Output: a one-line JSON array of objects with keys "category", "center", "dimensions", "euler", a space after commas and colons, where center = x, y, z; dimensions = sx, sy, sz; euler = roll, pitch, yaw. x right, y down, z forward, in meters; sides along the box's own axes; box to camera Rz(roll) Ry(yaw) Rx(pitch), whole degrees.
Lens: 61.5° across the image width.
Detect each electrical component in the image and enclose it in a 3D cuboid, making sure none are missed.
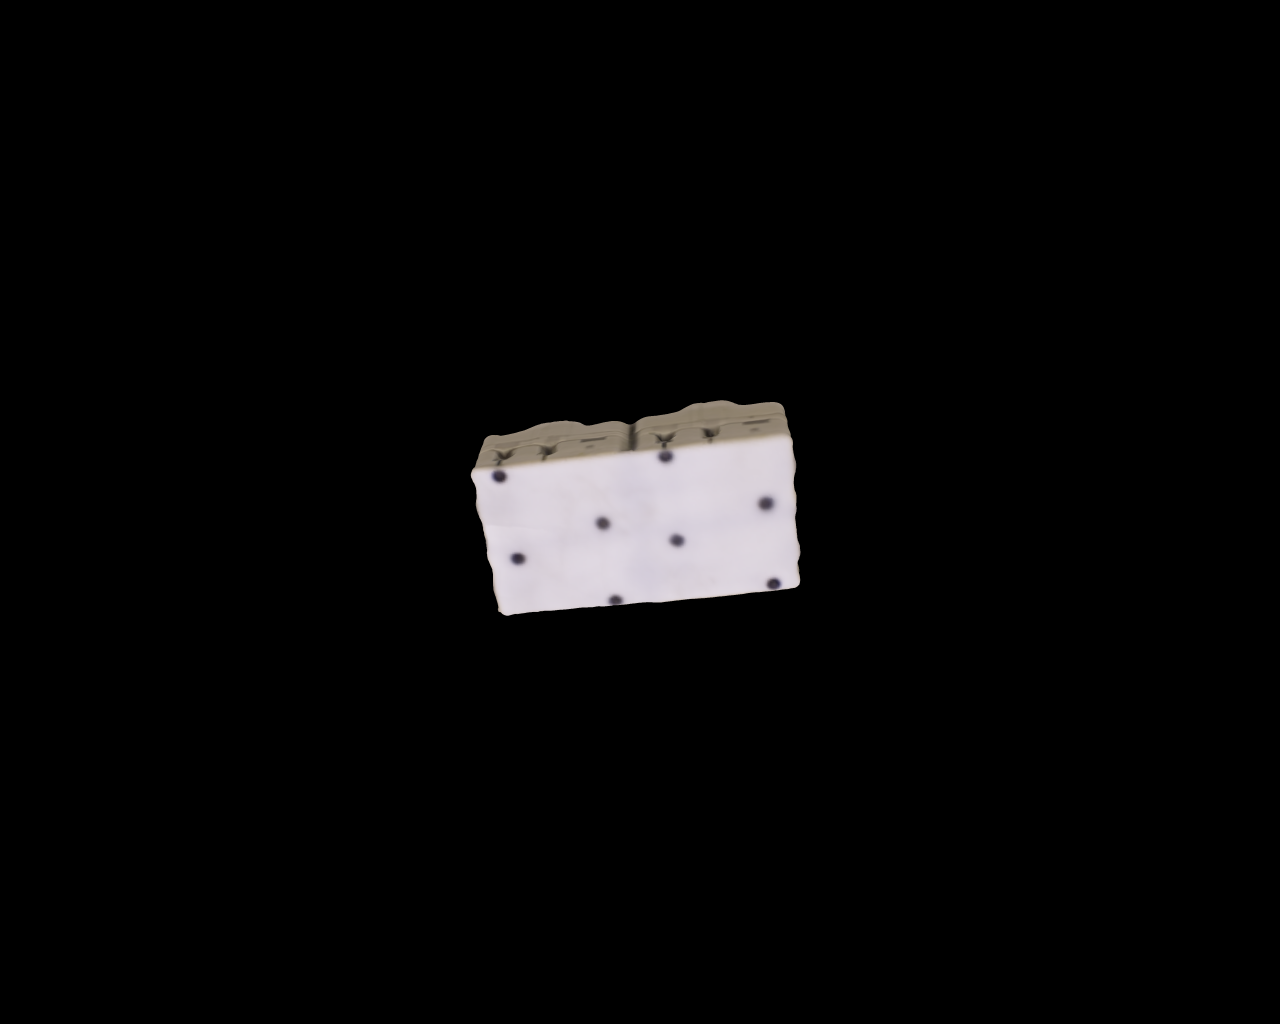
[{"category": "electrical component", "center": [0.001, -0.003, 0.650], "dimensions": [0.186, 0.105, 0.060], "euler": [-6, 27, 3]}]
